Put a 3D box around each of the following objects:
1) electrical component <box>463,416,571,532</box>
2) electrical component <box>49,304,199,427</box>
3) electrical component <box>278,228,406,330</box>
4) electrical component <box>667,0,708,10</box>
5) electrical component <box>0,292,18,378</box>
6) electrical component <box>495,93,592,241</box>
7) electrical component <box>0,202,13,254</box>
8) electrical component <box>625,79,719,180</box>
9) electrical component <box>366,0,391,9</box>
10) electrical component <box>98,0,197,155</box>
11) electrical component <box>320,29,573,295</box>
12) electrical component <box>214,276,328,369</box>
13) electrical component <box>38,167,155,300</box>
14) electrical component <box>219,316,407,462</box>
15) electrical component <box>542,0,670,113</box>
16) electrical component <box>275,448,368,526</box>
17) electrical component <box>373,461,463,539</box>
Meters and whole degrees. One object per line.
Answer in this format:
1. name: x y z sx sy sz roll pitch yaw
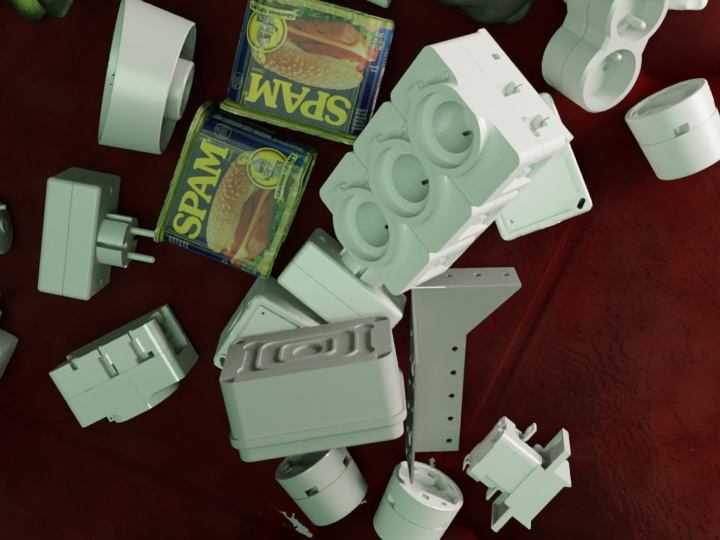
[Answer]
1. electrical component: 0.114 0.144 0.782 0.064 0.042 0.081 39 105 -1
2. electrical component: -0.170 0.073 0.789 0.089 0.050 0.055 -26 101 12
3. electrical component: 0.000 0.000 0.752 0.083 0.047 0.075 39 105 -4
4. electrical component: 0.206 -0.197 0.683 0.035 0.035 0.061 3 103 5
5. electrical component: -0.290 0.043 0.796 0.066 0.047 0.076 28 106 -2
6. electrical component: 0.109 -0.076 0.716 0.062 0.061 0.096 -21 93 13
7. electrical component: -0.290 -0.027 0.780 0.078 0.040 0.040 -8 104 8
8. electrical component: 0.208 -0.091 0.702 0.055 0.055 0.047 -26 104 12
9. electrical component: -0.004 -0.198 0.700 0.055 0.045 0.045 12 106 3
10. electrical component: -0.145 -0.127 0.710 0.064 0.099 0.099 15 106 -5
11. electrical component: 0.046 -0.063 0.674 0.089 0.062 0.150 54 137 13
12. electrical component: -0.047 0.054 0.769 0.096 0.061 0.061 31 107 -11
13. electrical component: -0.182 -0.023 0.766 0.076 0.047 0.083 11 106 3
14. electrical component: -0.029 0.077 0.701 0.113 0.078 0.057 -10 108 3
15. electrical component: 0.153 -0.178 0.682 0.052 0.073 0.138 -4 127 -37
16. electrical component: -0.027 0.155 0.794 0.055 0.055 0.047 -31 104 13
17. electrical component: 0.041 0.176 0.793 0.055 0.055 0.047 25 110 -1
